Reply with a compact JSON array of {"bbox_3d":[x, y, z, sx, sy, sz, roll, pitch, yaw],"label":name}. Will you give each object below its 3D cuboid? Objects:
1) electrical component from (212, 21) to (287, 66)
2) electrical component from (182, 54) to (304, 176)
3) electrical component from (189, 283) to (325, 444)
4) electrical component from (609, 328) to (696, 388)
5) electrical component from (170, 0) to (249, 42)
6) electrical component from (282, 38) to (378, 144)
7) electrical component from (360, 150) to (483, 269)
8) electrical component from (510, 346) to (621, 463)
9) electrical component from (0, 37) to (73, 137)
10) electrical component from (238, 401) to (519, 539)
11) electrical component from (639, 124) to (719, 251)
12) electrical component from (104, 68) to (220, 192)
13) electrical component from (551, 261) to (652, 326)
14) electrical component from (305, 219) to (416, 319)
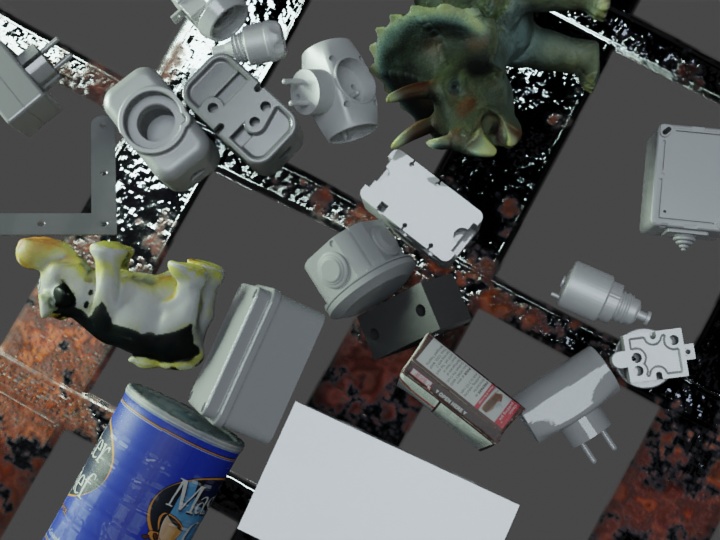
[{"bbox_3d":[-0.094,-0.189,0.909,0.061,0.035,0.035,-11,82,4],"label":"electrical component"},{"bbox_3d":[-0.095,-0.126,0.888,0.095,0.059,0.053,43,87,8],"label":"electrical component"},{"bbox_3d":[-0.083,0.071,0.845,0.057,0.078,0.113,26,84,-17],"label":"electrical component"},{"bbox_3d":[0.227,0.068,0.843,0.066,0.055,0.048,-8,82,3],"label":"electrical component"},{"bbox_3d":[-0.128,-0.227,0.911,0.066,0.048,0.055,-42,75,-3],"label":"electrical component"},{"bbox_3d":[-0.030,-0.146,0.882,0.079,0.044,0.077,-10,79,-42],"label":"electrical component"},{"bbox_3d":[0.050,-0.047,0.870,0.089,0.055,0.050,38,86,8],"label":"electrical component"},{"bbox_3d":[0.171,0.113,0.847,0.077,0.043,0.079,-33,82,-1],"label":"electrical component"},{"bbox_3d":[-0.279,-0.165,0.911,0.077,0.047,0.065,-40,82,-2],"label":"electrical component"},{"bbox_3d":[0.015,0.190,0.839,0.186,0.060,0.105,24,85,6],"label":"electrical component"},{"bbox_3d":[0.259,-0.061,0.855,0.062,0.061,0.096,6,83,4],"label":"electrical component"},{"bbox_3d":[-0.165,-0.117,0.891,0.054,0.059,0.095,-38,82,-2],"label":"electrical component"},{"bbox_3d":[0.194,0.023,0.859,0.078,0.040,0.040,24,85,7],"label":"electrical component"},{"bbox_3d":[0.000,0.000,0.856,0.080,0.080,0.051,-33,76,-1],"label":"electrical component"}]
